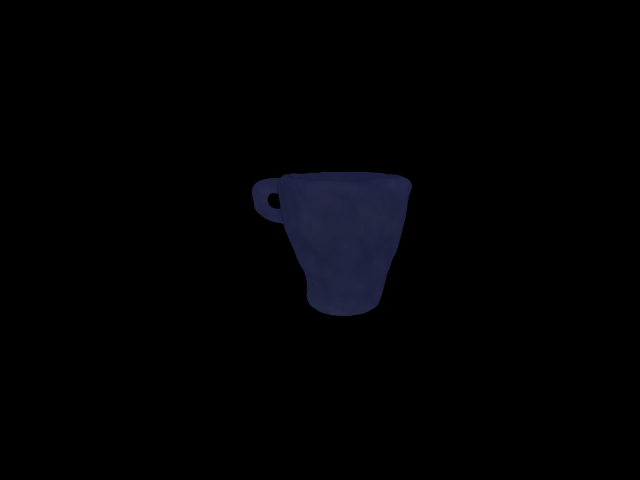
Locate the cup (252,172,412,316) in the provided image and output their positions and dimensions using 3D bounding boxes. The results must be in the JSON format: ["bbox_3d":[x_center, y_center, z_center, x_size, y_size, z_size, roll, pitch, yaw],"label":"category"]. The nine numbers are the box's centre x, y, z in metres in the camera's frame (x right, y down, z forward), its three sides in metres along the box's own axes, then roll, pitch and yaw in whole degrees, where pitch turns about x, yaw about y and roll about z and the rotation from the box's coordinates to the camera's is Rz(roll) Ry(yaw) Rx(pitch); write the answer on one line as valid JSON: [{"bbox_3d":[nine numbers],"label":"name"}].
[{"bbox_3d":[0.004,0.001,0.400,0.117,0.095,0.092,5,11,24],"label":"cup"}]
